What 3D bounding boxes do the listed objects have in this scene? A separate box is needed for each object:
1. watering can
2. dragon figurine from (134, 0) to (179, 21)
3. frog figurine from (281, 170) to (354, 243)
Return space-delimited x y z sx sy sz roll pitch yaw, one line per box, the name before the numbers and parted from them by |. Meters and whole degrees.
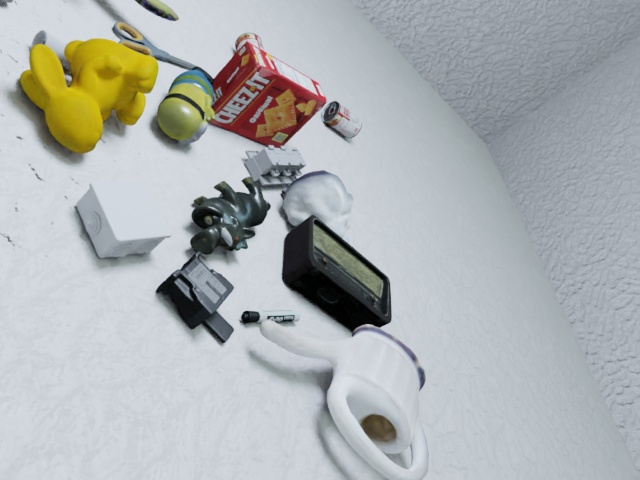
watering can | 0.061 0.210 0.806 0.346 0.102 0.228 50 28 -5
dragon figurine | -0.427 -0.573 0.921 0.406 0.120 0.248 26 49 -38
frog figurine | 0.003 -0.051 1.015 0.138 0.121 0.161 -13 74 -25
